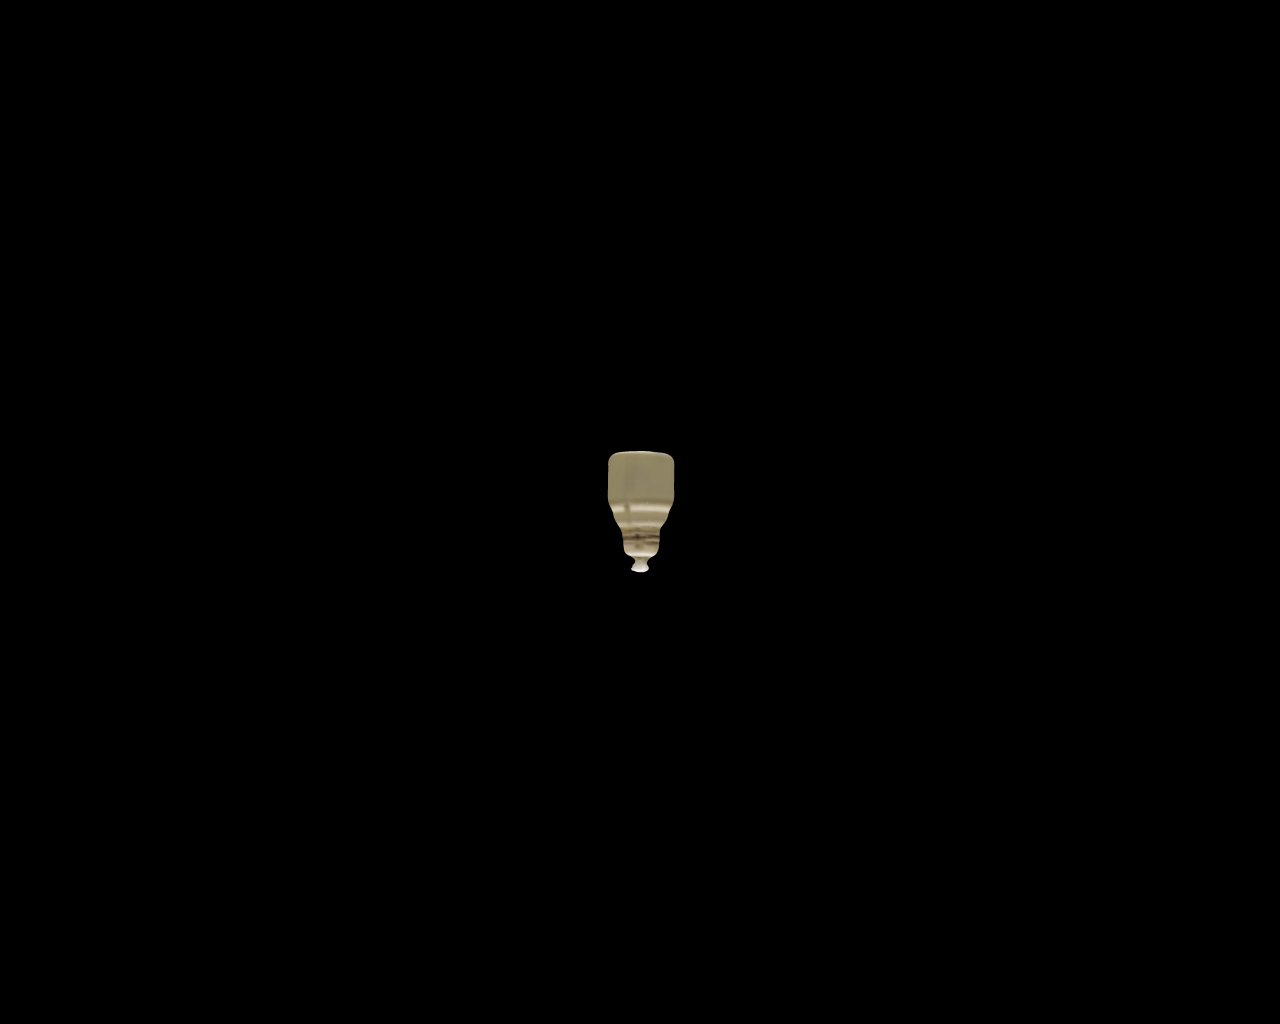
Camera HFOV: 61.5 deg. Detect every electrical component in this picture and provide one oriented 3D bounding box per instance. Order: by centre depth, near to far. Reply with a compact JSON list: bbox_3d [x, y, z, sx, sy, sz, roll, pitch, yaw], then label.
[{"bbox_3d":[0.001,-0.003,0.650,0.040,0.078,0.040,0,-4,0],"label":"electrical component"}]
